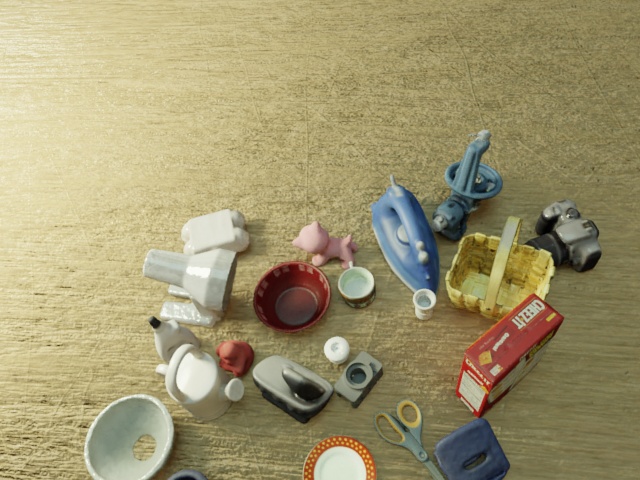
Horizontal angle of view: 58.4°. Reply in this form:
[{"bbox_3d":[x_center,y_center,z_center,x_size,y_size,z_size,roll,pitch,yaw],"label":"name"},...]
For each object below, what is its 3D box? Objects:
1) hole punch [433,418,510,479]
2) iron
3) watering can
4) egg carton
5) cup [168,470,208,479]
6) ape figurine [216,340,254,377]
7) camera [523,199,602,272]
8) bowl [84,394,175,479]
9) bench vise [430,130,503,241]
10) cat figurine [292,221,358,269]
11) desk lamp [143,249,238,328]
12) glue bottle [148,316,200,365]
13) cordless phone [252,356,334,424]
[{"bbox_3d":[0.257,0.367,0.964,0.109,0.091,0.101,-27,58,-8],"label":"hole punch"},{"bbox_3d":[0.187,-0.008,1.176,0.118,0.142,0.258,-18,58,-2],"label":"iron"},{"bbox_3d":[-0.221,0.255,1.045,0.172,0.194,0.101,-7,58,4],"label":"watering can"},{"bbox_3d":[-0.234,-0.007,1.282,0.150,0.069,0.107,-16,58,-1],"label":"egg carton"},{"bbox_3d":[-0.230,0.449,0.985,0.117,0.095,0.092,7,60,13],"label":"cup"},{"bbox_3d":[-0.170,0.224,1.116,0.076,0.092,0.077,-24,58,-6],"label":"ape figurine"},{"bbox_3d":[0.474,-0.003,1.153,0.137,0.101,0.143,-18,58,-3],"label":"camera"},{"bbox_3d":[-0.339,0.377,1.058,0.167,0.075,0.167,-4,58,6],"label":"bowl"},{"bbox_3d":[0.307,-0.107,1.172,0.121,0.220,0.207,15,62,17],"label":"bench vise"},{"bbox_3d":[0.011,0.004,1.209,0.127,0.118,0.067,2,59,10],"label":"cat figurine"},{"bbox_3d":[-0.248,0.092,1.138,0.203,0.214,0.118,5,60,12],"label":"desk lamp"},{"bbox_3d":[-0.293,0.187,1.110,0.078,0.173,0.037,-34,60,-12],"label":"glue bottle"},{"bbox_3d":[-0.058,0.247,1.030,0.147,0.185,0.094,23,65,21],"label":"cordless phone"}]
